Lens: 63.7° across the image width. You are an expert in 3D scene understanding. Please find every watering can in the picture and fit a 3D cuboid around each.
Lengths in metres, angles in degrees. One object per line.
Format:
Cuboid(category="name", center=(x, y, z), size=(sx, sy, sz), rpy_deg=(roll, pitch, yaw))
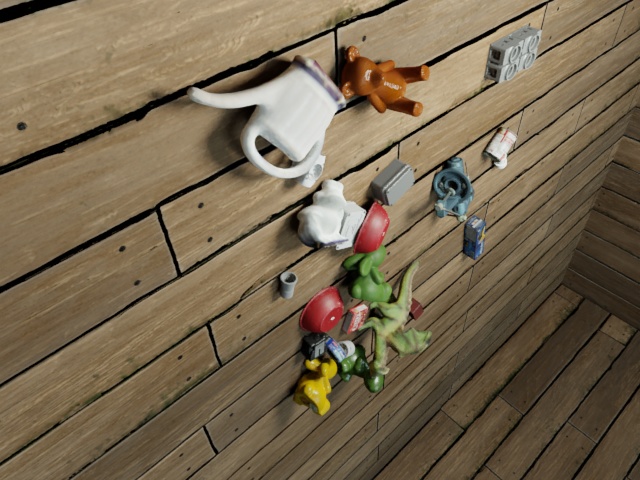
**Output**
Cuboid(category="watering can", center=(-0.074, -0.244, 0.950), size=(0.225, 0.105, 0.343), rpy_deg=(-55, 146, -1))

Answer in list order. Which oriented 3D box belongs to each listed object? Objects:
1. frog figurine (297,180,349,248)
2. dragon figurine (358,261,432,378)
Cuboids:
Cuboid(category="frog figurine", center=(0.004, -0.062, 1.239), size=(0.138, 0.122, 0.160), rpy_deg=(-6, 88, -38))
Cuboid(category="dragon figurine", center=(0.277, 0.282, 1.733), size=(0.410, 0.246, 0.120), rpy_deg=(-52, 141, 1))
